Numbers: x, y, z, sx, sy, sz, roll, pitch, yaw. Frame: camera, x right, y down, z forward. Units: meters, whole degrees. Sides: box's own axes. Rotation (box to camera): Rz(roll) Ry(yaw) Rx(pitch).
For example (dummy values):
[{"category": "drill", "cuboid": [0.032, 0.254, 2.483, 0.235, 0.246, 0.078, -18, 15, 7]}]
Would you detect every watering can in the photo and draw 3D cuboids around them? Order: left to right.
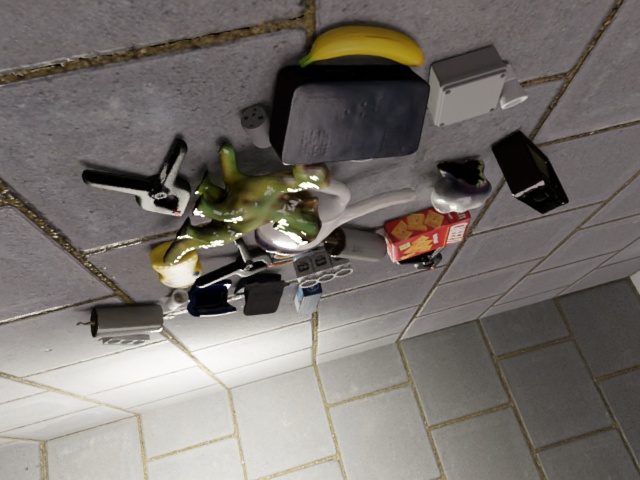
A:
[{"category": "watering can", "cuboid": [0.003, -0.052, 1.042, 0.348, 0.106, 0.220, 2, 151, -20]}]

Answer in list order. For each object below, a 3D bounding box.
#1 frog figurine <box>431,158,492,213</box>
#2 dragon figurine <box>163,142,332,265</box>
[{"category": "frog figurine", "cuboid": [0.308, -0.098, 1.159, 0.139, 0.124, 0.155, -28, 150, -25]}, {"category": "dragon figurine", "cuboid": [-0.114, -0.031, 0.912, 0.242, 0.125, 0.402, 19, 142, -21]}]
